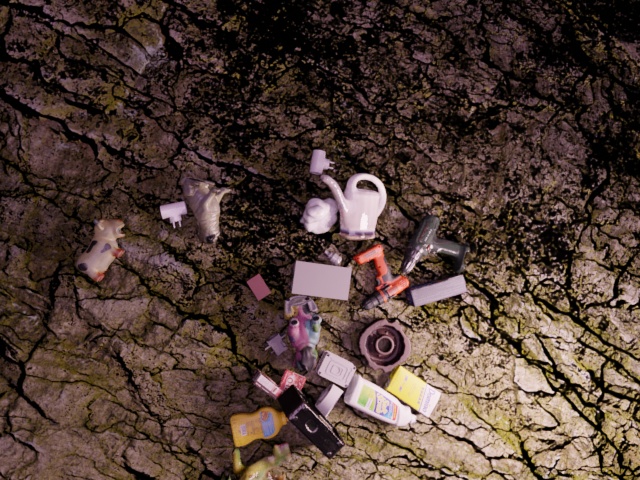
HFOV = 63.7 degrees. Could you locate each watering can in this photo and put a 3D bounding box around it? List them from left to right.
[{"bbox_3d":[0.105,-0.107,1.662,0.348,0.104,0.223,-1,99,-49],"label":"watering can"}]

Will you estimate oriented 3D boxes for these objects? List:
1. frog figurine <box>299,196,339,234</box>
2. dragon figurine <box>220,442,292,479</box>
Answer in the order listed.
[{"bbox_3d":[0.005,-0.084,1.675,0.138,0.159,0.122,-33,95,-12],"label":"frog figurine"},{"bbox_3d":[-0.209,0.804,1.604,0.242,0.123,0.410,23,91,-15],"label":"dragon figurine"}]
